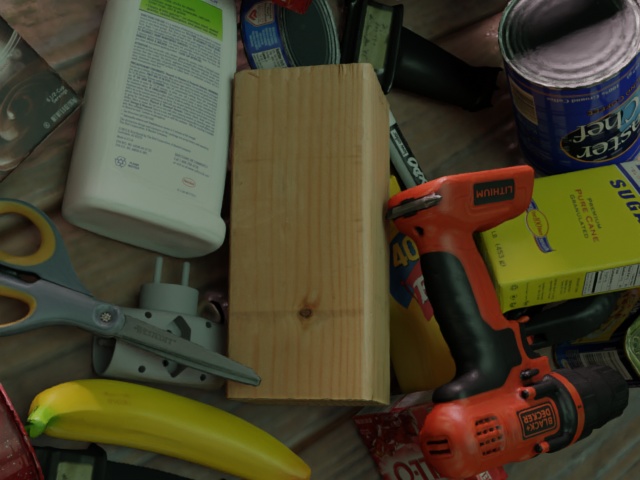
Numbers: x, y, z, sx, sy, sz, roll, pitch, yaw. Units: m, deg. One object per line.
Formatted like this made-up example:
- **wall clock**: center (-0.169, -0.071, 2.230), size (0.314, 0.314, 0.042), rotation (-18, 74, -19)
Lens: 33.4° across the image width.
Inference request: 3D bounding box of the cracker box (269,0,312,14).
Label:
- **cracker box**: center (-0.073, -0.260, 0.672), size (0.213, 0.072, 0.164), rotation (23, 61, -2)

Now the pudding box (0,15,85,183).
- **pudding box**: center (-0.210, -0.075, 0.624), size (0.090, 0.039, 0.113), rotation (47, 61, -15)

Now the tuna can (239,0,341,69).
- **tuna can**: center (-0.020, -0.140, 0.733), size (0.086, 0.034, 0.086), rotation (28, 58, -58)

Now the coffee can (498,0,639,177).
- **coffee can**: center (0.192, -0.117, 0.799), size (0.140, 0.103, 0.102), rotation (59, 47, -59)

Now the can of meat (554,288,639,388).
- **can of meat**: center (0.246, 0.074, 0.845), size (0.102, 0.084, 0.057), rotation (-42, 104, -30)

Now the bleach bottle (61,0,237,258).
- **bleach bottle**: center (-0.093, -0.122, 0.692), size (0.102, 0.068, 0.251), rotation (19, 69, -28)

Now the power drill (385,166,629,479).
- **power drill**: center (0.124, 0.048, 0.696), size (0.184, 0.057, 0.187), rotation (-8, 81, -41)

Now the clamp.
- **clamp**: center (0.216, 0.030, 0.823), size (0.171, 0.120, 0.039), rotation (-45, 125, -24)

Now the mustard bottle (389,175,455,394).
- **mustard bottle**: center (0.068, 0.029, 0.762), size (0.096, 0.058, 0.191), rotation (-32, 98, -36)

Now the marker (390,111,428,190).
- **marker**: center (0.070, -0.044, 0.799), size (0.020, 0.020, 0.121), rotation (-34, 99, -31)

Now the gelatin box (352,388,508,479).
- **gelatin box**: center (0.073, 0.141, 0.725), size (0.030, 0.089, 0.073), rotation (-33, 98, -41)

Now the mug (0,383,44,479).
- **mug**: center (-0.202, 0.127, 0.572), size (0.081, 0.093, 0.117), rotation (-26, 131, -27)

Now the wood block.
- **wood block**: center (-0.005, 0.001, 0.684), size (0.091, 0.090, 0.206), rotation (-1, 79, 12)

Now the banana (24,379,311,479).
- **banana**: center (-0.097, 0.118, 0.645), size (0.197, 0.070, 0.037), rotation (18, 110, -35)

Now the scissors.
- **scissors**: center (-0.130, 0.028, 0.628), size (0.201, 0.016, 0.096), rotation (8, 63, -7)

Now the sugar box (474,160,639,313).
- **sugar box**: center (0.207, -0.008, 0.792), size (0.176, 0.048, 0.093), rotation (-12, 54, 1)
